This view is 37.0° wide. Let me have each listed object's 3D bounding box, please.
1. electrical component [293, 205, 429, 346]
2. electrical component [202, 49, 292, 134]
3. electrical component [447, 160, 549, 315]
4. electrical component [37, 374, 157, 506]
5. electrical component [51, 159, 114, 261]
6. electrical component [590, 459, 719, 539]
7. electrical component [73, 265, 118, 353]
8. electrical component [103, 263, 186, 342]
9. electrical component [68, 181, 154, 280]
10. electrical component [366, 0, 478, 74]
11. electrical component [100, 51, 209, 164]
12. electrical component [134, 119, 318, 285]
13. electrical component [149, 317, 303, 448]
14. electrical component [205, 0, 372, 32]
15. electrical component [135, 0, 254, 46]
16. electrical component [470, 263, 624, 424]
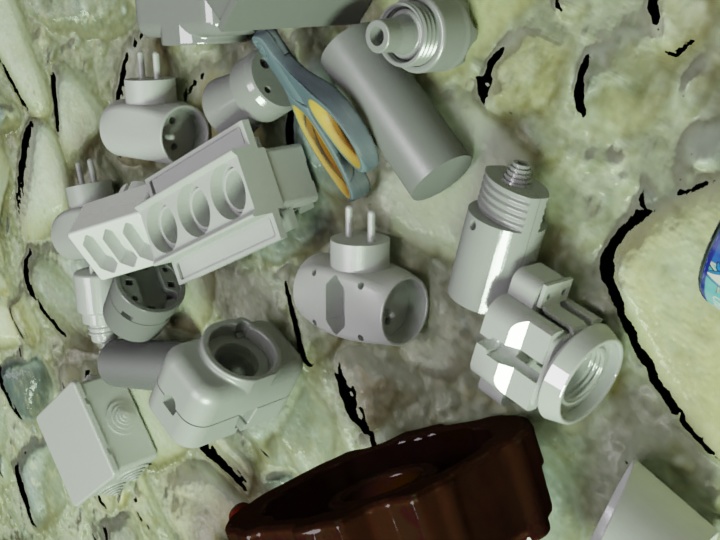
[{"bbox_3d":[0.000,0.000,0.663,0.077,0.043,0.079,15,112,42],"label":"electrical component"},{"bbox_3d":[-0.070,-0.114,0.699,0.055,0.045,0.045,-23,85,46],"label":"electrical component"},{"bbox_3d":[0.077,-0.020,0.579,0.043,0.043,0.081,32,123,35],"label":"electrical component"},{"bbox_3d":[-0.227,0.144,0.929,0.100,0.048,0.099,-39,74,44],"label":"electrical component"},{"bbox_3d":[-0.213,-0.049,0.863,0.077,0.044,0.079,-5,98,46],"label":"electrical component"},{"bbox_3d":[0.132,0.151,0.538,0.064,0.099,0.099,35,124,26],"label":"electrical component"},{"bbox_3d":[-0.214,0.031,0.889,0.040,0.040,0.078,10,109,43],"label":"electrical component"},{"bbox_3d":[-0.169,0.023,0.833,0.055,0.055,0.047,56,137,18],"label":"electrical component"},{"bbox_3d":[-0.168,-0.040,0.805,0.066,0.076,0.047,-15,126,21],"label":"electrical component"},{"bbox_3d":[0.030,-0.128,0.582,0.043,0.062,0.043,15,112,42],"label":"electrical component"},{"bbox_3d":[-0.151,-0.118,0.780,0.077,0.044,0.079,13,110,43],"label":"electrical component"},{"bbox_3d":[-0.090,-0.045,0.726,0.121,0.063,0.078,-21,86,46],"label":"electrical component"},{"bbox_3d":[-0.090,0.074,0.737,0.053,0.095,0.059,48,130,25],"label":"electrical component"},{"bbox_3d":[-0.011,-0.217,0.566,0.060,0.105,0.186,55,133,19],"label":"electrical component"},{"bbox_3d":[-0.105,-0.179,0.709,0.095,0.054,0.059,11,109,43],"label":"electrical component"},{"bbox_3d":[0.100,0.044,0.566,0.057,0.058,0.078,36,124,37],"label":"electrical component"}]
